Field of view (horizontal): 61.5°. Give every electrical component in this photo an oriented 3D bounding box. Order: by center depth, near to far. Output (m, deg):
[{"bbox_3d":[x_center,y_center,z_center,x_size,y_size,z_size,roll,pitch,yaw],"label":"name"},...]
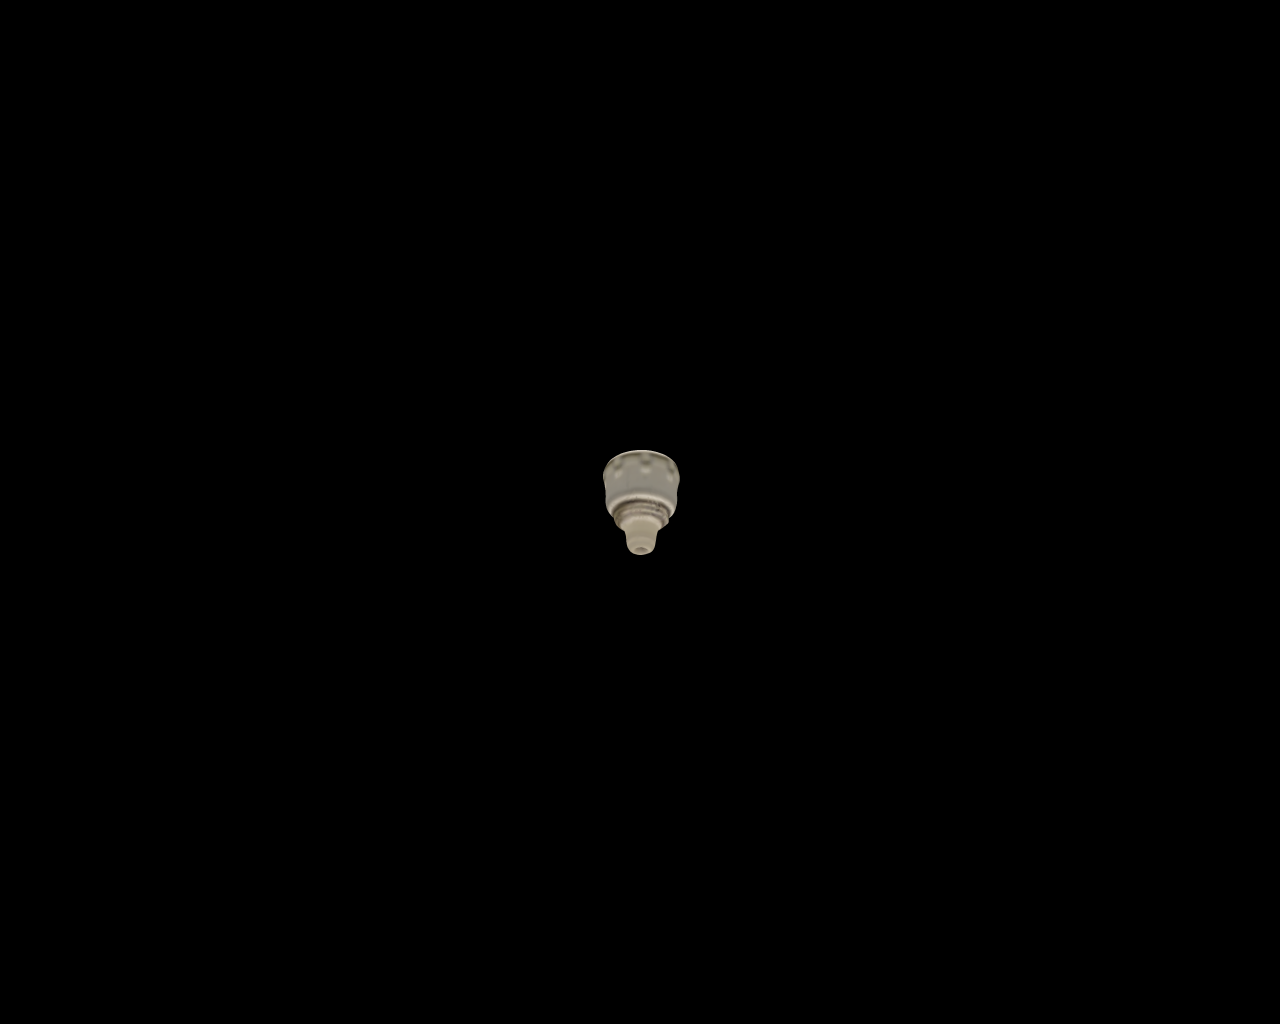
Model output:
[{"bbox_3d":[0.001,-0.003,0.650,0.048,0.062,0.048,0,-30,0],"label":"electrical component"}]
